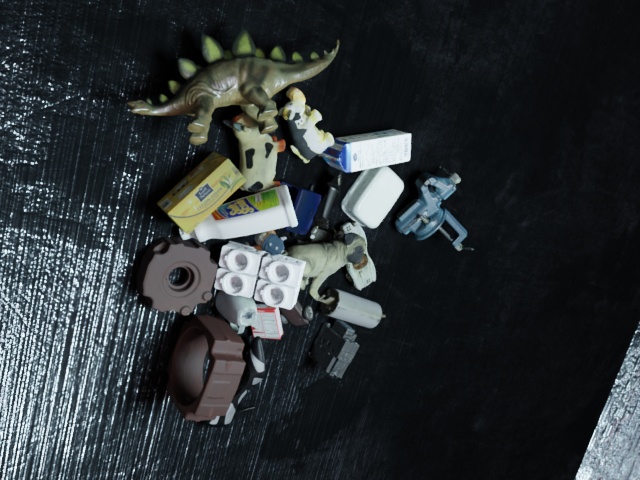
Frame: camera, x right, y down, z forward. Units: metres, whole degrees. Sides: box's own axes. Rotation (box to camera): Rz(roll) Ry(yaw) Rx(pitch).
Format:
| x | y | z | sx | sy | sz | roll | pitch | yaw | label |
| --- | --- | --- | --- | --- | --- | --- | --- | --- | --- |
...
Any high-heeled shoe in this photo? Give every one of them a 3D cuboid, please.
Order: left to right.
| x | y | z | sx | sy | sz | roll | pitch | yaw | label |
| --- | --- | --- | --- | --- | --- | --- | --- | --- | --- |
| -0.219 | 0.353 | 1.342 | 0.145 | 0.086 | 0.248 | -1 | 108 | -26 | high-heeled shoe |

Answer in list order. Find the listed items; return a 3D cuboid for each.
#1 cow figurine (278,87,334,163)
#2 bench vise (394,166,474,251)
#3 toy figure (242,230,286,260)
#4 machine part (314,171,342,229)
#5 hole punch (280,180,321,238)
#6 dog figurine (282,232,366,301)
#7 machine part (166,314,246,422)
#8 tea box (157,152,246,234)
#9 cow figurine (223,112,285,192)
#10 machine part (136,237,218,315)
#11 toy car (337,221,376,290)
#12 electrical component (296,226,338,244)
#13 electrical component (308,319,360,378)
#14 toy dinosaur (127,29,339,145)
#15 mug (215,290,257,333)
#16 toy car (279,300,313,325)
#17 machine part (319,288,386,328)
| x | y | z | sx | sy | sz | roll | pitch | yaw | label |
| --- | --- | --- | --- | --- | --- | --- | --- | --- | --- |
| -0.046 | -0.261 | 1.229 | 0.098 | 0.068 | 0.167 | -41 | 124 | -6 | cow figurine |
| 0.335 | -0.069 | 1.497 | 0.240 | 0.129 | 0.223 | 42 | 90 | -19 | bench vise |
| -0.133 | -0.005 | 1.212 | 0.058 | 0.155 | 0.064 | -5 | 111 | -34 | toy figure |
| 0.024 | -0.098 | 1.316 | 0.039 | 0.084 | 0.139 | 19 | 79 | 1 | machine part |
| -0.050 | -0.072 | 1.284 | 0.115 | 0.092 | 0.142 | 17 | 95 | -40 | hole punch |
| 0.005 | 0.028 | 1.313 | 0.190 | 0.121 | 0.172 | -45 | 139 | 4 | dog figurine |
| -0.259 | 0.286 | 1.213 | 0.087 | 0.202 | 0.201 | 16 | 99 | -39 | machine part |
| -0.252 | -0.102 | 1.136 | 0.169 | 0.098 | 0.068 | -43 | 124 | -10 | tea box |
| -0.146 | -0.200 | 1.178 | 0.127 | 0.086 | 0.194 | -7 | 115 | -33 | cow figurine |
| -0.314 | 0.080 | 1.191 | 0.179 | 0.056 | 0.179 | -11 | 112 | -29 | machine part |
| 0.096 | 0.042 | 1.437 | 0.073 | 0.056 | 0.201 | -31 | 122 | -20 | toy car |
| -0.002 | -0.003 | 1.365 | 0.102 | 0.045 | 0.078 | 26 | 91 | -36 | electrical component |
| 0.041 | 0.287 | 1.459 | 0.058 | 0.115 | 0.134 | 25 | 93 | -41 | electrical component |
| -0.147 | -0.314 | 1.070 | 0.471 | 0.105 | 0.198 | -16 | 82 | -25 | toy dinosaur |
| -0.194 | 0.171 | 1.270 | 0.081 | 0.107 | 0.109 | 1 | 105 | -31 | mug |
| -0.089 | 0.143 | 1.341 | 0.202 | 0.089 | 0.053 | 55 | 31 | -35 | toy car |
| 0.087 | 0.189 | 1.475 | 0.243 | 0.079 | 0.079 | 21 | 96 | -36 | machine part |
